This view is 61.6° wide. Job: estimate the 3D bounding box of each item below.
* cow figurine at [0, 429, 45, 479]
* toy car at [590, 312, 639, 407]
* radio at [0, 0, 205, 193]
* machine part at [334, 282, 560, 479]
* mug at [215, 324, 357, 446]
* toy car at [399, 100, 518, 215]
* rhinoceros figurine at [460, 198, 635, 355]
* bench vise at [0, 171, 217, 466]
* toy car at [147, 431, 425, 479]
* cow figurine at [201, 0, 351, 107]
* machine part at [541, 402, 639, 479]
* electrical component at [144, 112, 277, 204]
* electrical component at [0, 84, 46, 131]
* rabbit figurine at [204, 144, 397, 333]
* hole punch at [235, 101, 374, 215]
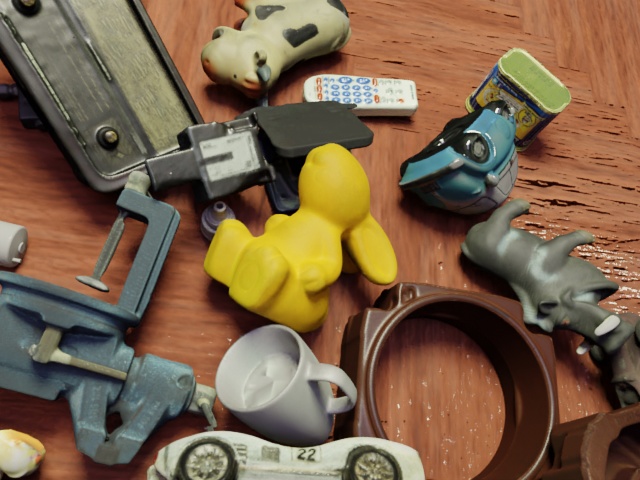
[{"bbox_3d":[-0.310,0.168,0.417,0.167,0.068,0.098,23,71,1],"label":"cow figurine"},{"bbox_3d":[0.333,0.175,0.550,0.053,0.089,0.202,1,70,-14],"label":"toy car"},{"bbox_3d":[-0.219,-0.165,0.512,0.131,0.073,0.229,-34,110,-21],"label":"radio"},{"bbox_3d":[0.121,0.149,0.514,0.201,0.087,0.201,10,67,-7],"label":"machine part"},{"bbox_3d":[-0.019,0.133,0.468,0.110,0.107,0.081,-12,44,20],"label":"mug"},{"bbox_3d":[0.174,-0.083,0.618,0.162,0.109,0.102,-43,106,-35],"label":"toy car"},{"bbox_3d":[0.242,0.040,0.572,0.190,0.073,0.112,39,65,20],"label":"rhinoceros figurine"},{"bbox_3d":[-0.176,0.057,0.466,0.224,0.129,0.240,18,71,-6],"label":"bench vise"},{"bbox_3d":[-0.024,0.179,0.396,0.202,0.073,0.056,5,36,-6],"label":"toy car"},{"bbox_3d":[-0.049,-0.231,0.631,0.195,0.085,0.127,-28,71,-22],"label":"cow figurine"},{"bbox_3d":[0.265,0.223,0.440,0.179,0.056,0.179,13,57,-20],"label":"machine part"},{"bbox_3d":[-0.107,-0.072,0.514,0.119,0.048,0.074,-23,100,-25],"label":"electrical component"},{"bbox_3d":[-0.296,-0.146,0.571,0.094,0.021,0.063,-5,70,-15],"label":"electrical component"},{"bbox_3d":[-0.001,-0.002,0.510,0.162,0.122,0.173,28,86,-25],"label":"rabbit figurine"},{"bbox_3d":[-0.011,-0.094,0.591,0.142,0.092,0.116,-13,42,-15],"label":"hole punch"}]
